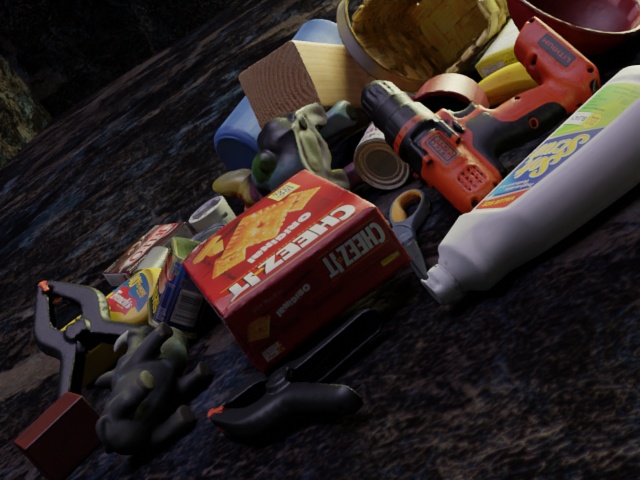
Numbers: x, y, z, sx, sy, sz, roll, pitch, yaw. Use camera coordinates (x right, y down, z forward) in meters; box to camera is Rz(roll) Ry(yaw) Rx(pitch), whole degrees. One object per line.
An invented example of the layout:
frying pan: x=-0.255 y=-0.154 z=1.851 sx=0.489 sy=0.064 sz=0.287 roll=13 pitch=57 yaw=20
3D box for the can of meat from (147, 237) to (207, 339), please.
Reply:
can of meat: x=-0.151 y=0.051 z=1.185 sx=0.102 sy=0.057 sz=0.084 roll=-120 pitch=50 yaw=-70

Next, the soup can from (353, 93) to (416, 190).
soup can: x=0.083 y=-0.110 z=1.192 sx=0.069 sy=0.068 sz=0.102 roll=-22 pitch=25 yaw=36

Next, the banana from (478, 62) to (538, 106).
banana: x=0.223 y=-0.162 z=1.123 sx=0.198 sy=0.037 sz=0.069 roll=-5 pitch=48 yaw=58

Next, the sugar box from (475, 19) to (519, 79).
sugar box: x=0.257 y=-0.244 z=1.237 sx=0.094 sy=0.048 sz=0.176 roll=-16 pitch=24 yaw=45

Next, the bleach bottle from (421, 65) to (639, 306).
bleach bottle: x=0.187 y=-0.037 z=0.855 sx=0.251 sy=0.068 sz=0.103 roll=-40 pitch=18 yaw=-4

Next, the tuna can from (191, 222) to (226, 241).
tuna can: x=-0.143 y=0.018 z=1.337 sx=0.086 sy=0.033 sz=0.086 roll=-32 pitch=19 yaw=13

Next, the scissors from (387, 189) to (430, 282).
scissors: x=0.068 y=0.008 z=1.023 sx=0.096 sy=0.016 sz=0.201 roll=-31 pitch=20 yaw=22

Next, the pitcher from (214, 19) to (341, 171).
pitcher: x=-0.030 y=-0.187 z=1.499 sx=0.242 sy=0.145 sz=0.149 roll=-52 pitch=12 yaw=-28

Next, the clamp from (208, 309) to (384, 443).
clamp: x=-0.022 y=0.127 z=0.872 sx=0.172 sy=0.039 sz=0.120 roll=-34 pitch=13 yaw=20

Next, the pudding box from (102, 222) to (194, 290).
pudding box: x=-0.234 y=0.023 z=1.473 sx=0.113 sy=0.039 sz=0.090 roll=-48 pitch=23 yaw=-28

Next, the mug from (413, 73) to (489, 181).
mug: x=0.128 y=-0.114 z=1.116 sx=0.081 sy=0.093 sz=0.117 roll=-62 pitch=-6 yaw=-60

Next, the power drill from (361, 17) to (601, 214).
power drill: x=0.154 y=-0.128 z=1.009 sx=0.187 sy=0.057 sz=0.185 roll=-37 pitch=62 yaw=-7

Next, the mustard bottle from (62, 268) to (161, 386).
mustard bottle: x=-0.226 y=0.088 z=1.279 sx=0.191 sy=0.058 sz=0.096 roll=-37 pitch=30 yaw=-3

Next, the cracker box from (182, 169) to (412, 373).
cracker box: x=-0.032 y=0.019 z=0.994 sx=0.164 sy=0.072 sz=0.214 roll=-37 pitch=19 yaw=-7

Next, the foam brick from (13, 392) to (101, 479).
foam brick: x=-0.265 y=0.202 z=1.096 sx=0.078 sy=0.051 sz=0.053 roll=-44 pitch=19 yaw=-22

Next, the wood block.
wood block: x=0.004 y=-0.186 z=1.334 sx=0.091 sy=0.090 sz=0.205 roll=-28 pitch=-8 yaw=31

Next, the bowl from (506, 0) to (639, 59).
bowl: x=0.259 y=-0.237 z=1.121 sx=0.162 sy=0.162 sz=0.055 roll=-61 pitch=-9 yaw=-50

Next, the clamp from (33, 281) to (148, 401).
clamp: x=-0.260 y=0.107 z=1.215 sx=0.164 sy=0.036 sz=0.210 roll=-34 pitch=49 yaw=-6
